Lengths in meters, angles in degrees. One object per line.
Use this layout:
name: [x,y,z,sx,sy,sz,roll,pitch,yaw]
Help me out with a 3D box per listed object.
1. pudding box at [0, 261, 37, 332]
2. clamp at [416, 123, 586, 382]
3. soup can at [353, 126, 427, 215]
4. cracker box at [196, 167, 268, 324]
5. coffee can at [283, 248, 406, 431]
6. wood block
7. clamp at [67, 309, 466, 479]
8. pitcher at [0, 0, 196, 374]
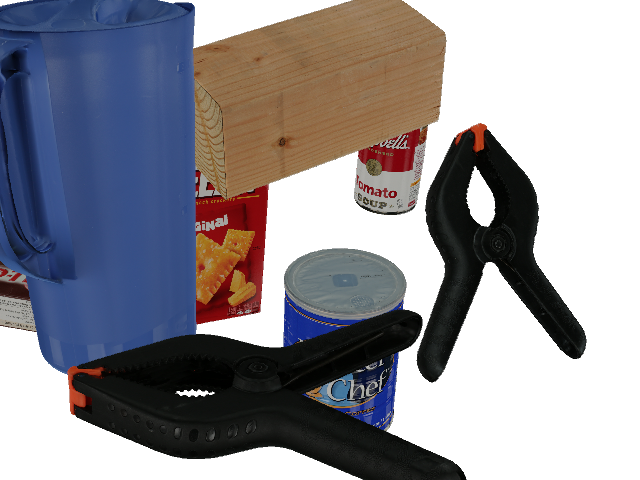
pudding box: [-0.272,0.045,0.975,0.114,0.039,0.090,6,21,18]
clamp: [0.104,0.011,0.711,0.120,0.171,0.039,-15,-4,-23]
soup can: [0.071,-0.086,1.091,0.068,0.102,0.068,4,30,-2]
cracker box: [-0.146,-0.010,1.219,0.163,0.214,0.072,-8,24,-29]
coffee can: [0.018,0.092,0.924,0.103,0.140,0.103,2,30,-1]
wood block: [-0.008,-0.123,0.873,0.205,0.091,0.090,-22,46,-24]
clamp: [-0.029,0.079,0.586,0.210,0.036,0.164,5,25,2]
pitcher: [-0.148,-0.032,0.692,0.149,0.243,0.145,-8,22,-16]
